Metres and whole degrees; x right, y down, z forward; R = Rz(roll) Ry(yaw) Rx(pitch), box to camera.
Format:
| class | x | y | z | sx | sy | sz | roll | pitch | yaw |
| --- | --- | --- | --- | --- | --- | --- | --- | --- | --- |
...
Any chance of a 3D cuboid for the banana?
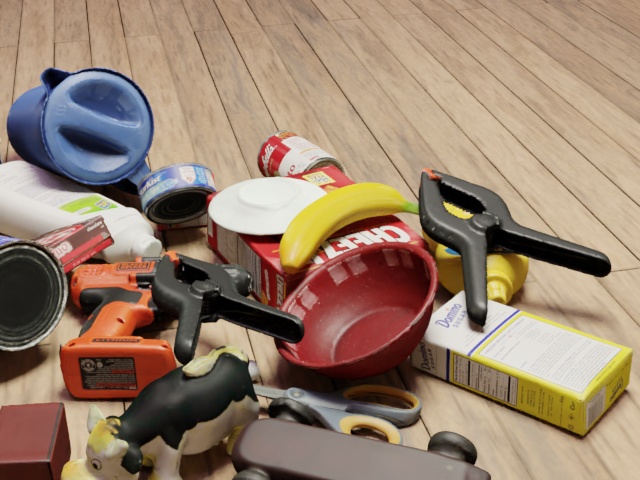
| class | x | y | z | sx | sy | sz | roll | pitch | yaw |
| --- | --- | --- | --- | --- | --- | --- | --- | --- | --- |
| banana | 0.019 | -0.021 | 1.063 | 0.197 | 0.037 | 0.070 | -25 | 37 | -38 |

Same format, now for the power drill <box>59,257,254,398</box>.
| class | x | y | z | sx | sy | sz | roll | pitch | yaw |
| --- | --- | --- | --- | --- | --- | --- | --- | --- | --- |
| power drill | -0.160 | 0.077 | 1.019 | 0.184 | 0.057 | 0.187 | -3 | 25 | 3 |

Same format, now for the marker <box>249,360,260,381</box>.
| class | x | y | z | sx | sy | sz | roll | pitch | yaw |
| --- | --- | --- | --- | --- | --- | --- | --- | --- | --- |
| marker | -0.109 | 0.135 | 0.945 | 0.120 | 0.020 | 0.020 | -19 | 33 | -30 |

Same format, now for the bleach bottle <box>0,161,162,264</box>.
| class | x | y | z | sx | sy | sz | roll | pitch | yaw |
| --- | --- | --- | --- | --- | --- | --- | --- | --- | --- |
| bleach bottle | -0.284 | -0.021 | 1.204 | 0.251 | 0.068 | 0.102 | 20 | 33 | 32 |

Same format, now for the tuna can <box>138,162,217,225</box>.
| class | x | y | z | sx | sy | sz | roll | pitch | yaw |
| --- | --- | --- | --- | --- | --- | --- | --- | --- | --- |
| tuna can | -0.158 | -0.051 | 1.192 | 0.086 | 0.086 | 0.034 | -10 | 66 | -17 |

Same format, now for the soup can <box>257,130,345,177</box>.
| class | x | y | z | sx | sy | sz | roll | pitch | yaw |
| --- | --- | --- | --- | --- | --- | --- | --- | --- | --- |
| soup can | -0.023 | -0.087 | 1.310 | 0.068 | 0.068 | 0.102 | -17 | 33 | -28 |

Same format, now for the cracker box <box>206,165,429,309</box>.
| class | x | y | z | sx | sy | sz | roll | pitch | yaw |
| --- | --- | --- | --- | --- | --- | --- | --- | --- | --- |
| cracker box | -0.007 | 0.001 | 1.136 | 0.164 | 0.072 | 0.214 | -15 | 31 | -23 |

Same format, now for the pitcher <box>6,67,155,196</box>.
| class | x | y | z | sx | sy | sz | roll | pitch | yaw |
| --- | --- | --- | --- | --- | --- | --- | --- | --- | --- |
| pitcher | -0.298 | -0.130 | 1.310 | 0.144 | 0.149 | 0.243 | -2 | 6 | -28 |

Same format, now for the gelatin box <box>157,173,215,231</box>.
| class | x | y | z | sx | sy | sz | roll | pitch | yaw |
| --- | --- | --- | --- | --- | --- | --- | --- | --- | --- |
| gelatin box | -0.160 | -0.046 | 1.279 | 0.073 | 0.030 | 0.089 | -6 | 30 | -6 |

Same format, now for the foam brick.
| class | x | y | z | sx | sy | sz | roll | pitch | yaw |
| --- | --- | --- | --- | --- | --- | --- | --- | --- | --- |
| foam brick | -0.230 | 0.173 | 0.844 | 0.051 | 0.053 | 0.078 | -3 | 27 | -4 |

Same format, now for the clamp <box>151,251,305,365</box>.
| class | x | y | z | sx | sy | sz | roll | pitch | yaw |
| --- | --- | --- | --- | --- | --- | --- | --- | --- | --- |
| clamp | -0.108 | 0.060 | 0.952 | 0.120 | 0.039 | 0.172 | -8 | 26 | -40 |

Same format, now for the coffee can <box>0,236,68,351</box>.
| class | x | y | z | sx | sy | sz | roll | pitch | yaw |
| --- | --- | --- | --- | --- | --- | --- | --- | --- | --- |
| coffee can | -0.321 | 0.043 | 1.010 | 0.141 | 0.103 | 0.102 | 8 | 27 | 43 |

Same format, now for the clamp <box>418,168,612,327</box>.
| class | x | y | z | sx | sy | sz | roll | pitch | yaw |
| --- | --- | --- | --- | --- | --- | --- | --- | --- | --- |
| clamp | 0.172 | -0.006 | 1.050 | 0.164 | 0.036 | 0.210 | -13 | 43 | -21 |

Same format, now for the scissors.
| class | x | y | z | sx | sy | sz | roll | pitch | yaw |
| --- | --- | --- | --- | --- | --- | --- | --- | --- | --- |
| scissors | -0.013 | 0.148 | 0.905 | 0.201 | 0.016 | 0.096 | 2 | 31 | -2 |

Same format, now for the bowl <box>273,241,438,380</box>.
| class | x | y | z | sx | sy | sz | roll | pitch | yaw |
| --- | --- | --- | --- | --- | --- | --- | --- | --- | --- |
| bowl | 0.040 | 0.074 | 0.963 | 0.162 | 0.055 | 0.162 | -21 | 32 | 14 |

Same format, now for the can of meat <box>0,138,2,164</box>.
| class | x | y | z | sx | sy | sz | roll | pitch | yaw |
| --- | --- | --- | --- | --- | --- | --- | --- | --- | --- |
| can of meat | -0.433 | -0.078 | 1.292 | 0.101 | 0.084 | 0.058 | -18 | 32 | -28 |

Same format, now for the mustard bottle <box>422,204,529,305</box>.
| class | x | y | z | sx | sy | sz | roll | pitch | yaw |
| --- | --- | --- | --- | --- | --- | --- | --- | --- | --- |
| mustard bottle | 0.165 | 0.017 | 1.113 | 0.096 | 0.058 | 0.191 | -1 | 28 | -3 |

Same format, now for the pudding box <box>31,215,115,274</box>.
| class | x | y | z | sx | sy | sz | roll | pitch | yaw |
| --- | --- | --- | --- | --- | --- | --- | --- | --- | --- |
| pudding box | -0.283 | 0.017 | 1.112 | 0.114 | 0.039 | 0.089 | -17 | 13 | 38 |

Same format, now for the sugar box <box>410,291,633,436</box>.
| class | x | y | z | sx | sy | sz | roll | pitch | yaw |
| --- | --- | --- | --- | --- | --- | --- | --- | --- | --- |
| sugar box | 0.178 | 0.106 | 0.959 | 0.176 | 0.048 | 0.093 | 17 | 34 | 37 |
